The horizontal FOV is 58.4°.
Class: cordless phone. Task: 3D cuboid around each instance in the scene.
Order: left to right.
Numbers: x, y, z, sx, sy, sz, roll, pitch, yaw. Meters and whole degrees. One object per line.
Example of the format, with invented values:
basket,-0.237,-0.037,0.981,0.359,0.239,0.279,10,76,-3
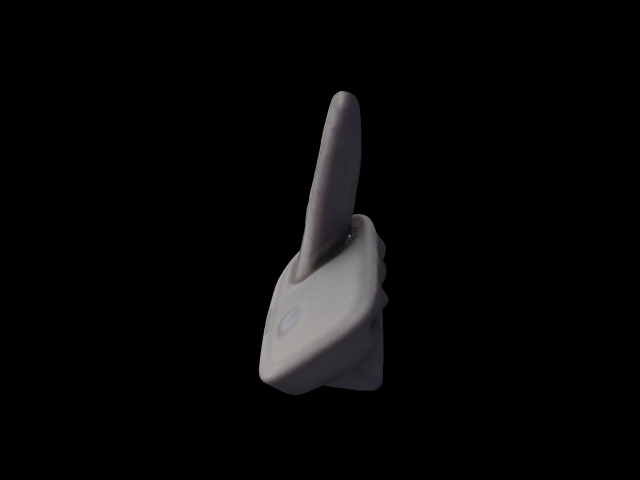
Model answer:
cordless phone,0.004,0.001,0.400,0.094,0.185,0.147,0,32,0
